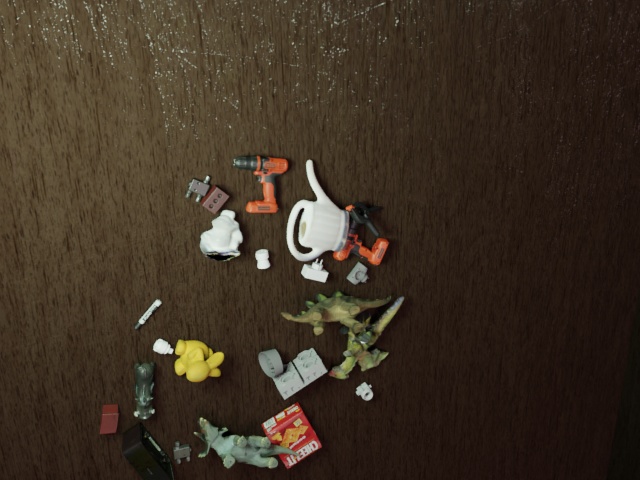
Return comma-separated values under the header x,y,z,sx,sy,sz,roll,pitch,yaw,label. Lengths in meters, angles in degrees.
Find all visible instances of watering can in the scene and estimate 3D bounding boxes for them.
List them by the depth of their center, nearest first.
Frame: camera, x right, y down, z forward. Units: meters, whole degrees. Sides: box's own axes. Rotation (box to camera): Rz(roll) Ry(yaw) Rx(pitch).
x,y,z,sx,sy,sz,roll,pitch,yaw,label
0.005,-0.091,1.800,0.224,0.104,0.347,12,91,-25,watering can

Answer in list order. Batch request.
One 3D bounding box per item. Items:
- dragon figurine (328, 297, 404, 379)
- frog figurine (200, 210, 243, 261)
x,y,z,sx,sy,sz,roll,pitch,yaw,label
0.201,0.411,2.043,0.412,0.124,0.237,-33,133,-7,dragon figurine
-0.325,-0.015,1.702,0.137,0.120,0.162,-4,69,-2,frog figurine
